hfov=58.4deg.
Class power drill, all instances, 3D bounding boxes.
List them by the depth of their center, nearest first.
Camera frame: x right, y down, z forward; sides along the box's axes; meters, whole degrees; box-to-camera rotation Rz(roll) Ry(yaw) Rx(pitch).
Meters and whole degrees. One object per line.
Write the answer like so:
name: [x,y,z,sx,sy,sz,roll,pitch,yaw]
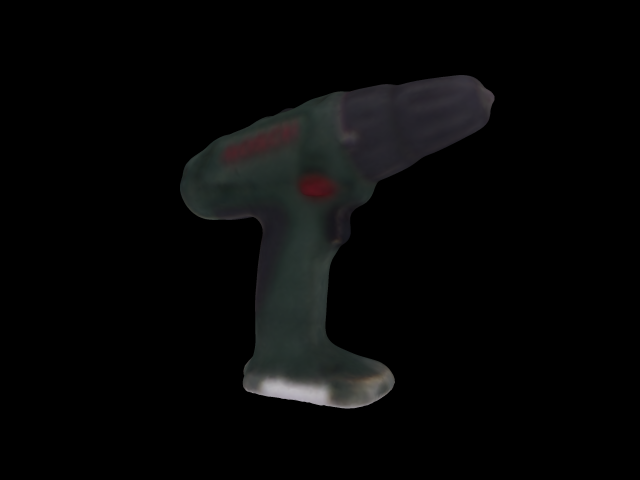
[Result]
power drill: [0.004,0.001,0.400,0.228,0.208,0.076,2,4,27]
